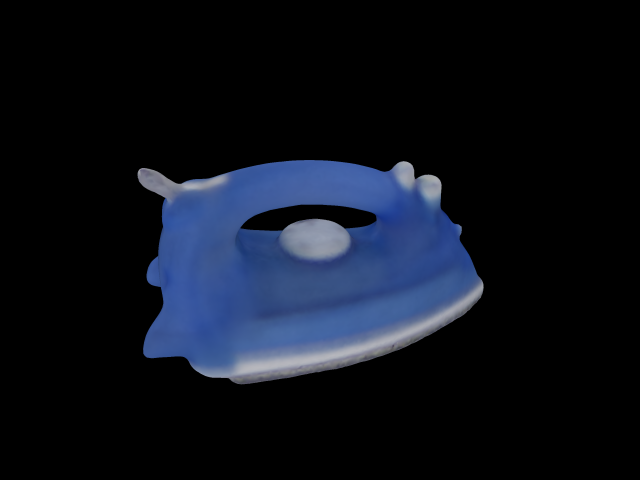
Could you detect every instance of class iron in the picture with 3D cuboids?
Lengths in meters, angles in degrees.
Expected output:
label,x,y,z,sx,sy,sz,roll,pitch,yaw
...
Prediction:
label,x,y,z,sx,sy,sz,roll,pitch,yaw
iron,0.004,0.001,0.400,0.258,0.141,0.118,-8,35,-11
